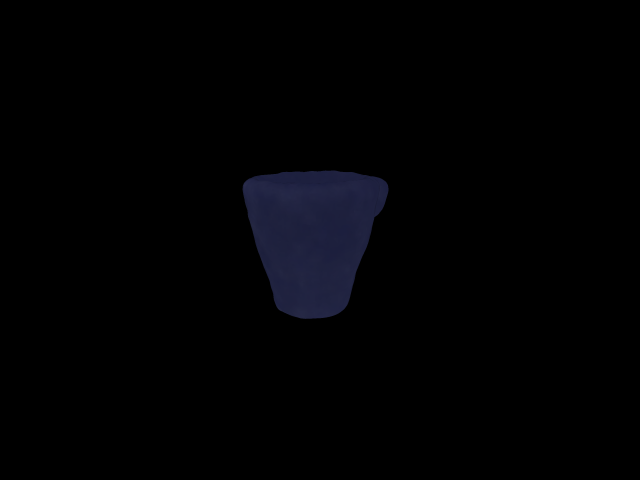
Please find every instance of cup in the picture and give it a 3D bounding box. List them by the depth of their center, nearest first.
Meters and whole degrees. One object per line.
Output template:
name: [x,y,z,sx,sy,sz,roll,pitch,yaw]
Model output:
cup: [0.004,0.001,0.400,0.118,0.095,0.091,-11,16,-41]
